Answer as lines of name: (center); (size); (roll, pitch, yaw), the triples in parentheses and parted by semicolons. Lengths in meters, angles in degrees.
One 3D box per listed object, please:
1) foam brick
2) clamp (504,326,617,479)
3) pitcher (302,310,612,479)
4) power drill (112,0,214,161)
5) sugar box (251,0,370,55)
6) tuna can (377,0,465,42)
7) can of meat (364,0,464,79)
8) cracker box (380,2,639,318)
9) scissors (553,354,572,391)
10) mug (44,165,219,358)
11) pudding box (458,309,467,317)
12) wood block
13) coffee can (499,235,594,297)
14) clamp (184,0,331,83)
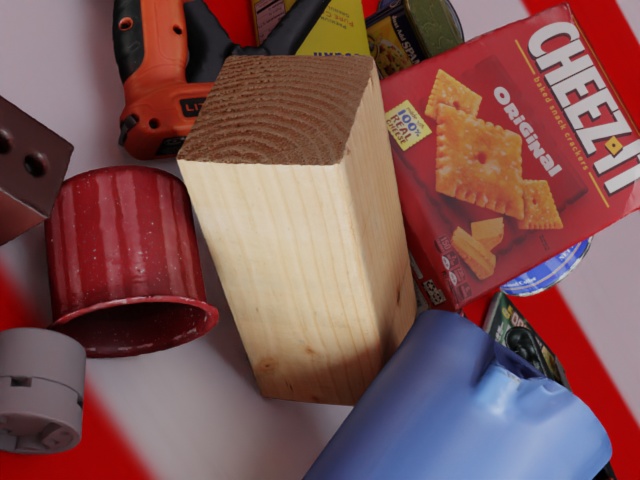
foam brick: (-0.179, -0.042, 0.554); (0.078, 0.051, 0.053); (36, 48, -32)
clamp: (0.192, 0.152, 0.872); (0.171, 0.039, 0.120); (42, 50, -34)
pitcher: (0.039, 0.171, 0.588); (0.242, 0.145, 0.149); (-49, 119, -16)
power drill: (-0.073, -0.151, 0.677); (0.184, 0.057, 0.188); (-10, 78, -18)
sugar box: (-0.005, -0.152, 0.813); (0.093, 0.048, 0.176); (8, 65, -46)
tuna can: (0.091, -0.188, 0.950); (0.086, 0.034, 0.086); (24, 55, -40)
can of meat: (0.069, -0.141, 0.861); (0.057, 0.084, 0.102); (-28, 94, -51)
cracker box: (0.124, -0.058, 0.760); (0.213, 0.072, 0.164); (-26, 86, -24)
scissors: (0.235, 0.206, 0.929); (0.201, 0.016, 0.096); (58, 42, -15)
mug: (-0.104, 0.015, 0.593); (0.117, 0.093, 0.081); (49, 28, -65)
pudding box: (0.061, 0.059, 0.790); (0.090, 0.039, 0.113); (58, 40, -10)
wood block: (-0.004, 0.001, 0.629); (0.206, 0.090, 0.090); (76, 24, -44)
coffee can: (0.145, -0.034, 0.881); (0.140, 0.103, 0.102); (42, 45, -27)
clamp: (-0.062, -0.122, 0.723); (0.164, 0.036, 0.210); (9, 73, -19)
